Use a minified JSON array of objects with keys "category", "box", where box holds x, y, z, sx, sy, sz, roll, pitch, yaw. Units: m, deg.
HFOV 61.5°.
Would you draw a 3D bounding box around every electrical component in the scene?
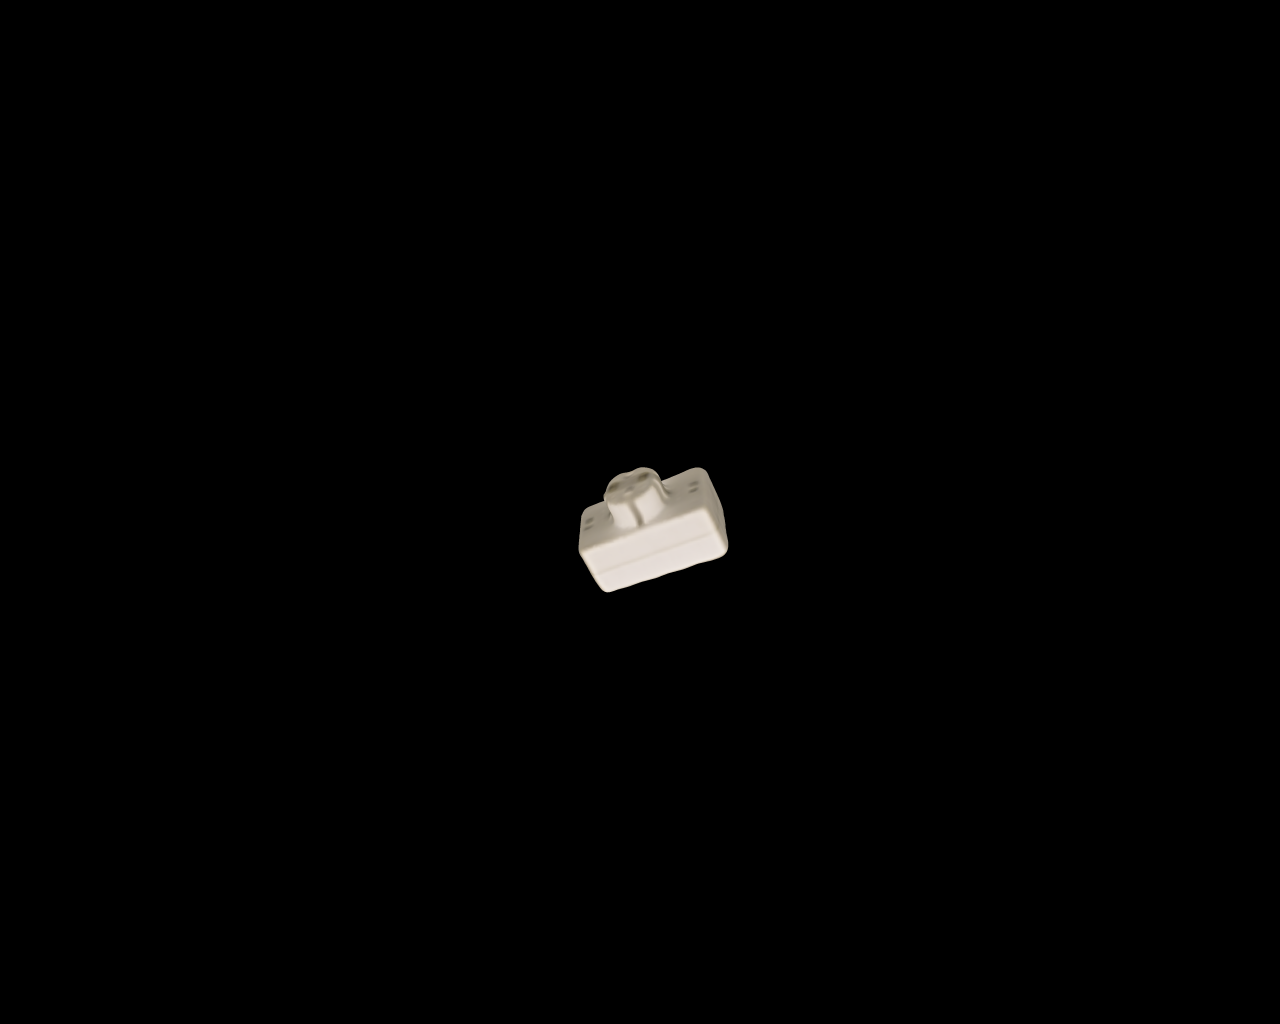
[{"category":"electrical component","box":[0.001,-0.003,0.650,0.083,0.075,0.047,-20,31,13]}]
